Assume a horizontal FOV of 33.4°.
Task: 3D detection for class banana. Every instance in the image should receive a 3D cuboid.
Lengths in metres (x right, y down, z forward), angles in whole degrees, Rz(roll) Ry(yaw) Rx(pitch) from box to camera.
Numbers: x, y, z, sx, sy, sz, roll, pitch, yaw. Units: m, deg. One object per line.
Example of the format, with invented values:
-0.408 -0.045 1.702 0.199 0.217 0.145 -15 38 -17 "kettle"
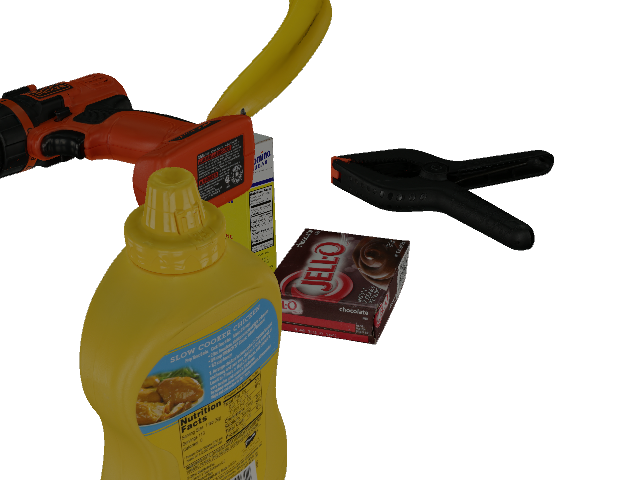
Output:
-0.032 -0.161 0.894 0.070 0.197 0.037 -19 -56 39 "banana"

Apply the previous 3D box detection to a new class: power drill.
-0.153 -0.061 0.717 0.188 0.057 0.184 18 32 29 "power drill"

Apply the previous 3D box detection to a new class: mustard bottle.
-0.059 0.055 0.468 0.096 0.192 0.058 -28 44 -35 "mustard bottle"

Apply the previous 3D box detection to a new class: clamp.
0.115 -0.056 0.998 0.210 0.036 0.164 13 32 20 "clamp"

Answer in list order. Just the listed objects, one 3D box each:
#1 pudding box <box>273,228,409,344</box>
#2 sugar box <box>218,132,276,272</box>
0.014 0.033 0.825 0.090 0.039 0.113 8 26 15 "pudding box"
-0.089 -0.025 1.085 0.048 0.176 0.093 -24 30 -39 "sugar box"
